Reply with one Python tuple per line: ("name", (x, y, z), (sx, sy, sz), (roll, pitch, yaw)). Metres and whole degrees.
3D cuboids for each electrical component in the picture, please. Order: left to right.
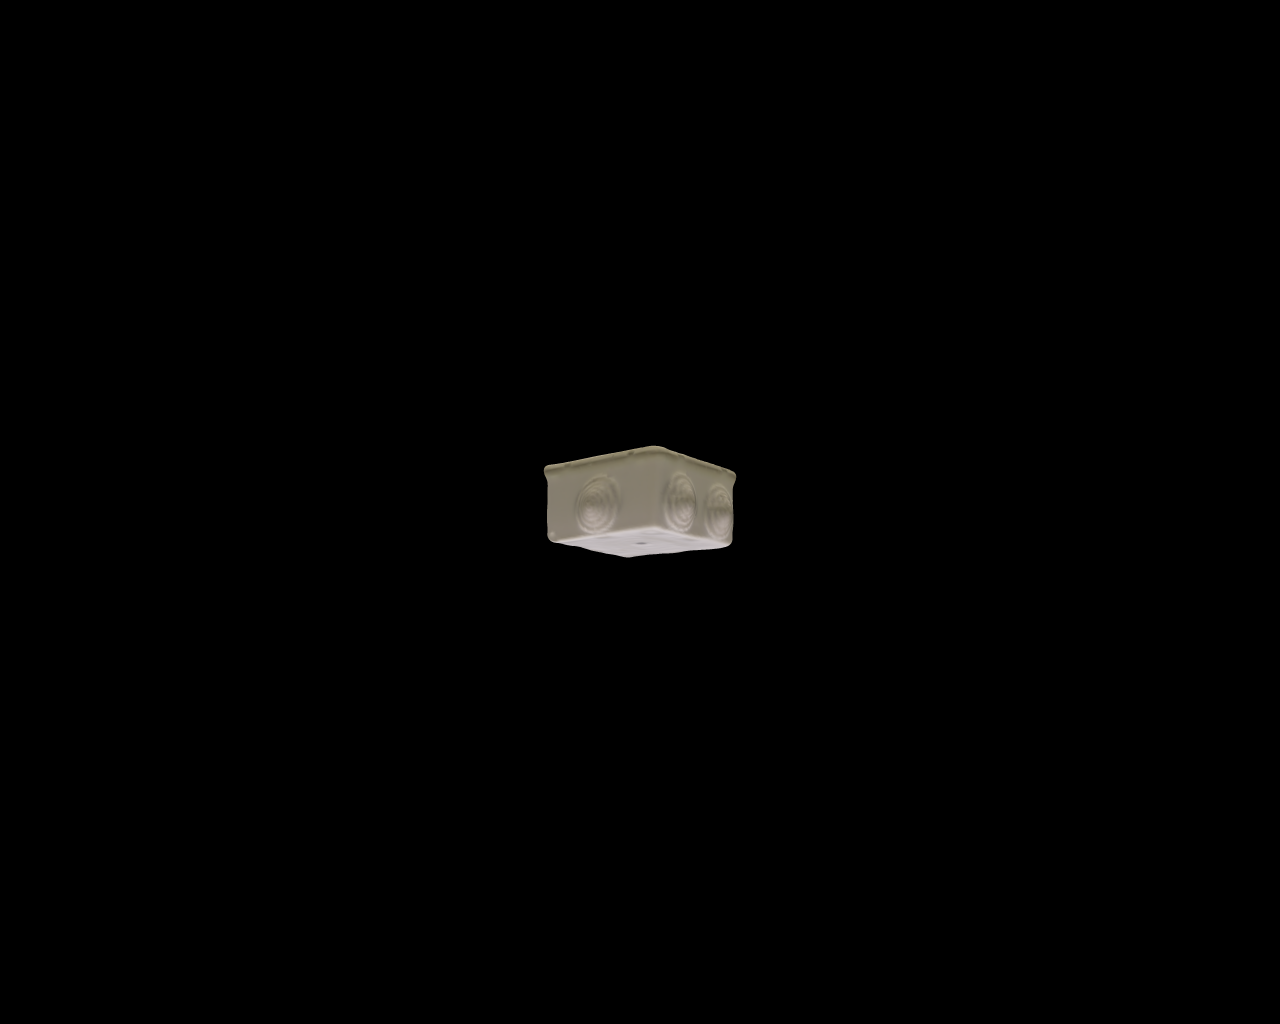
("electrical component", (0.001, -0.003, 0.650), (0.099, 0.048, 0.100), (-8, -14, 35))
